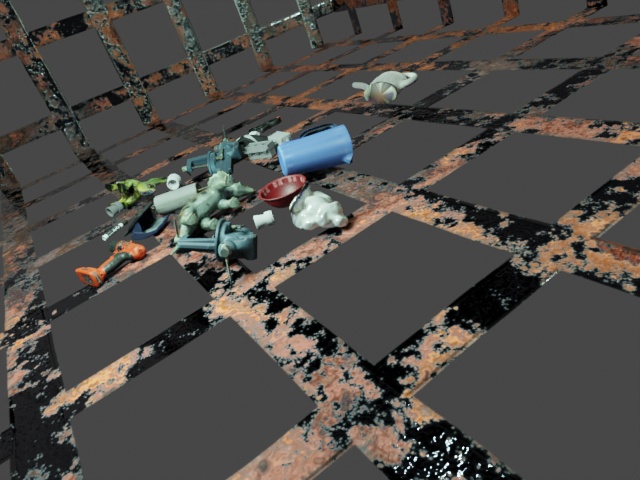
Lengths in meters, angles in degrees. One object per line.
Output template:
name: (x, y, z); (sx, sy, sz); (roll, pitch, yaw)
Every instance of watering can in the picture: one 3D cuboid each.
watering can: (0.263, -0.679, 2.295); (0.347, 0.102, 0.229); (0, 35, 34)

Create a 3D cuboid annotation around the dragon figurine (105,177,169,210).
dragon figurine: (-0.749, -0.227, 2.176); (0.410, 0.120, 0.247); (1, 26, 33)

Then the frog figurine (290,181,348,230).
frog figurine: (0.004, -0.071, 1.414); (0.160, 0.120, 0.140); (27, 33, 9)
